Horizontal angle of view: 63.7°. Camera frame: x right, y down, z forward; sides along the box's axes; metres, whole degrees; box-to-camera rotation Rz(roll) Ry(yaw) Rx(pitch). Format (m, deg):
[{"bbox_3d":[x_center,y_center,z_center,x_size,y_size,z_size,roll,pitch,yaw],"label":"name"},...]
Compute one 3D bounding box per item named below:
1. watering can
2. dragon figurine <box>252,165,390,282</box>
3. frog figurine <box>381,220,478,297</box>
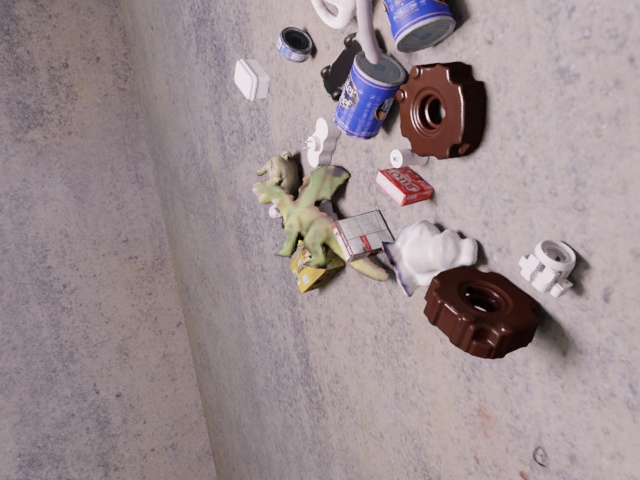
[{"bbox_3d":[0.060,-0.502,0.978,0.355,0.104,0.219,61,146,37],"label":"watering can"},{"bbox_3d":[0.004,-0.061,1.220,0.412,0.122,0.242,13,93,29],"label":"dragon figurine"},{"bbox_3d":[0.215,0.024,0.961,0.158,0.122,0.139,-24,68,24],"label":"frog figurine"}]
